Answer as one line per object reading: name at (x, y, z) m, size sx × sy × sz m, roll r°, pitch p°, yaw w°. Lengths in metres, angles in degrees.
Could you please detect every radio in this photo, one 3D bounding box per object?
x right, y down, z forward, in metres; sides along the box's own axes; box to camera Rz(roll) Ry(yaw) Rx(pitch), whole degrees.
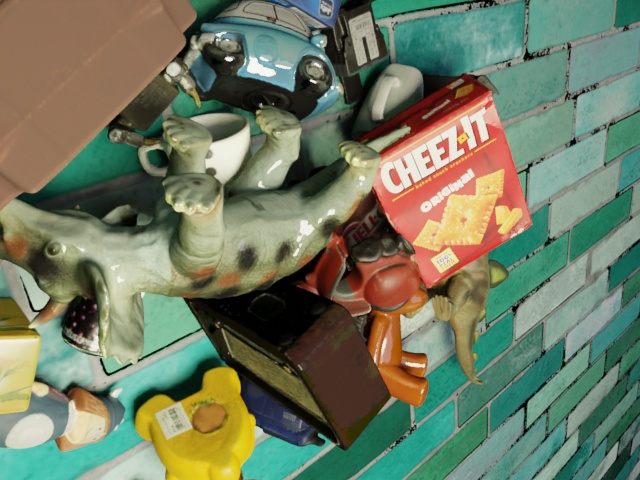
radio at (-0.045, 0.105, 0.558) m, size 0.073 × 0.230 × 0.131 m, roll -42°, pitch 125°, yaw -26°

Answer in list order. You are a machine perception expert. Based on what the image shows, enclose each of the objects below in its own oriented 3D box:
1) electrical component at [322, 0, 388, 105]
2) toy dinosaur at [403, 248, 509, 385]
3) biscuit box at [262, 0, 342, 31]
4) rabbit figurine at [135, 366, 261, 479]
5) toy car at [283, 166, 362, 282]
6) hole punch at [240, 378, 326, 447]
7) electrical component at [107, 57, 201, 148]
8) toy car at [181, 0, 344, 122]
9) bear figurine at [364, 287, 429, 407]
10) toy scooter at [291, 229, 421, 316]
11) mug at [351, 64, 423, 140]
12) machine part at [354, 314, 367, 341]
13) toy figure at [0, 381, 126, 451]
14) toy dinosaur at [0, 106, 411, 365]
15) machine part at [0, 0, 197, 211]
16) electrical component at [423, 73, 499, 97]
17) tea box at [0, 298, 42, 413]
electrical component at (0.040, -0.223, 0.647) m, size 0.075 × 0.048 × 0.119 m, roll -31°, pitch 121°, yaw -30°
toy dinosaur at (0.225, 0.061, 0.866) m, size 0.198 × 0.105 × 0.470 m, roll -21°, pitch 117°, yaw -36°
biscuit box at (-0.065, -0.275, 0.527) m, size 0.202 × 0.059 × 0.062 m, roll 12°, pitch 96°, yaw -44°
rabbit figurine at (-0.115, 0.253, 0.611) m, size 0.122 × 0.163 × 0.173 m, roll -27°, pitch 142°, yaw -35°
toy car at (-0.001, -0.002, 0.659) m, size 0.089 × 0.053 × 0.201 m, roll -9°, pitch 125°, yaw -19°
hole punch at (-0.036, 0.176, 0.661) m, size 0.116 × 0.142 × 0.092 m, roll -41°, pitch 130°, yaw -41°
electrical component at (-0.159, -0.133, 0.484) m, size 0.102 × 0.045 × 0.078 m, roll -40°, pitch 127°, yaw 6°
toy car at (-0.060, -0.185, 0.545) m, size 0.161 × 0.109 × 0.103 m, roll 11°, pitch 72°, yaw -28°
bear figurine at (0.113, 0.116, 0.774) m, size 0.120 × 0.132 × 0.195 m, roll -48°, pitch 155°, yaw -76°
toy scooter at (0.040, 0.033, 0.618) m, size 0.184 × 0.075 × 0.135 m, roll -11°, pitch 135°, yaw -18°
mug at (0.089, -0.172, 0.682) m, size 0.109 × 0.081 × 0.107 m, roll 39°, pitch 68°, yaw -63°
machine part at (0.018, 0.151, 0.742) m, size 0.039 × 0.084 × 0.138 m, roll -40°, pitch 144°, yaw -63°
toy figure at (-0.254, 0.170, 0.513) m, size 0.064 × 0.058 × 0.154 m, roll -38°, pitch 141°, yaw 25°
toy dinosaur at (-0.068, -0.010, 0.486) m, size 0.405 × 0.131 × 0.192 m, roll -11°, pitch 141°, yaw -40°
machine part at (-0.198, -0.118, 0.363) m, size 0.201 × 0.202 × 0.087 m, roll -51°, pitch 129°, yaw -16°
electrical component at (0.165, -0.157, 0.734) m, size 0.058 × 0.115 × 0.134 m, roll 25°, pitch 85°, yaw -41°
tea box at (-0.315, 0.087, 0.401) m, size 0.169 × 0.098 × 0.068 m, roll 6°, pitch 101°, yaw -44°
